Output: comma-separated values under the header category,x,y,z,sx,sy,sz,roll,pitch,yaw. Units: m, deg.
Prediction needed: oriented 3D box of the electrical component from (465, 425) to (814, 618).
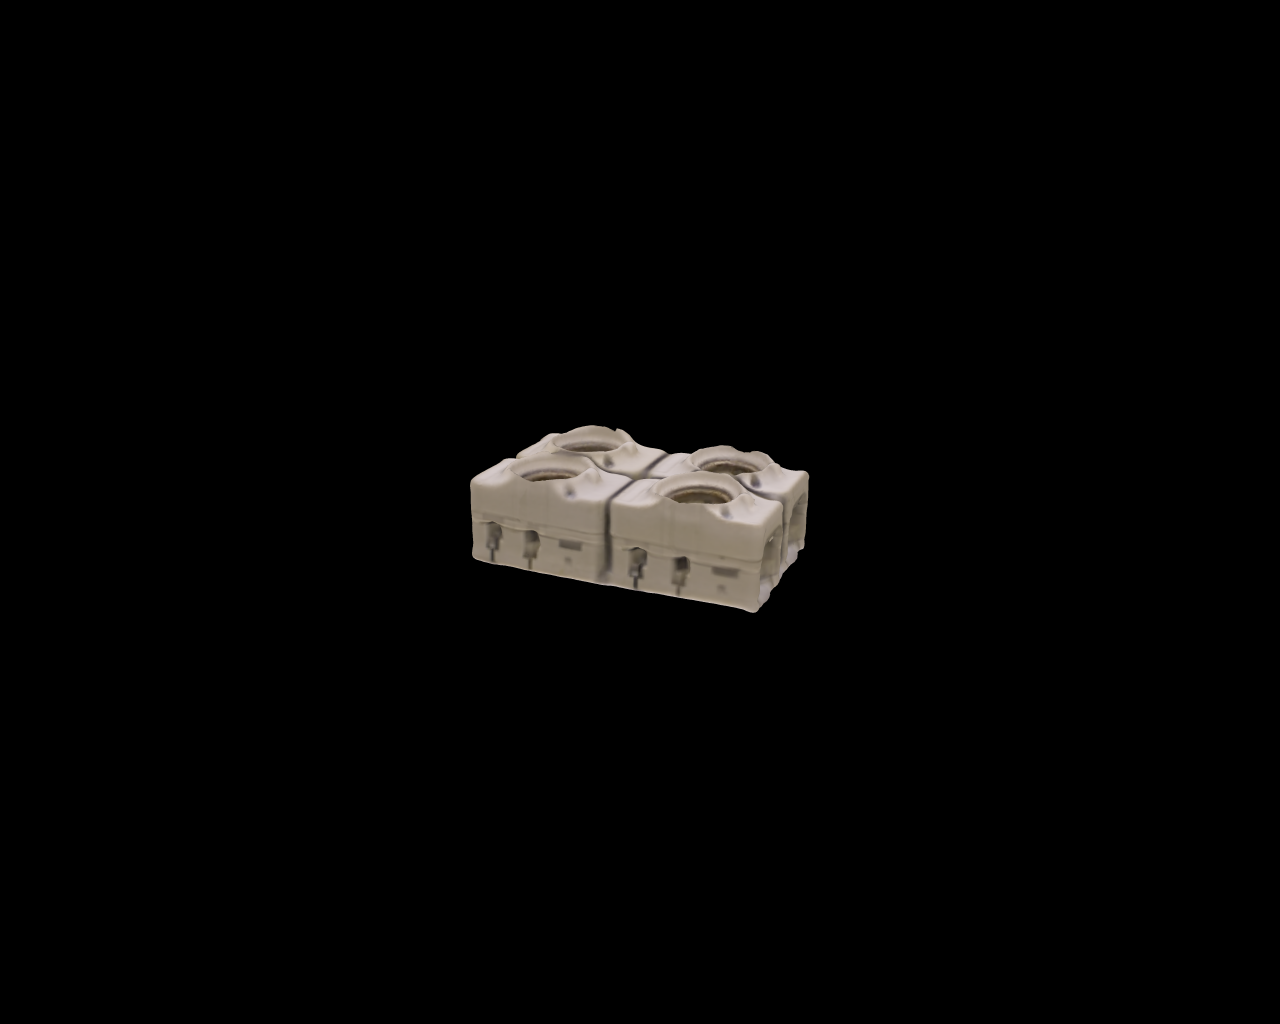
category,x,y,z,sx,sy,sz,roll,pitch,yaw
electrical component,0.001,-0.003,0.650,0.186,0.060,0.105,10,24,22
